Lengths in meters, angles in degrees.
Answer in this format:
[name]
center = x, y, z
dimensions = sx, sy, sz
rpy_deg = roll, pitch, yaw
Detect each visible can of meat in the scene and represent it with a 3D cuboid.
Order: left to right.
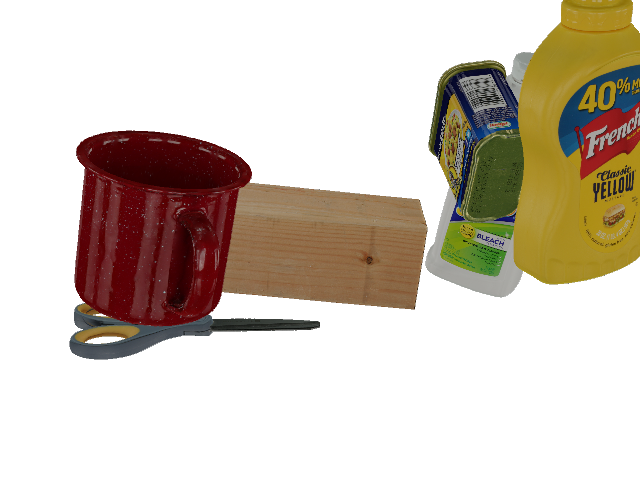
[can of meat]
center = 0.129, -0.077, 0.852
dimensions = 0.057, 0.084, 0.102
rpy_deg = -8, -41, -11

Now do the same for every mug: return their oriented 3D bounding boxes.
[mug]
center = -0.083, -0.001, 0.569
dimensions = 0.093, 0.081, 0.117
rpy_deg = -4, 26, -33

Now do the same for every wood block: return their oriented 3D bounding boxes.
[wood block]
center = -0.006, 0.004, 1.063
dimensions = 0.206, 0.091, 0.090
rpy_deg = 6, 21, -3

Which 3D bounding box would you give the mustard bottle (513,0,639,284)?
[mustard bottle]
center = 0.166, -0.073, 0.655
dimensions = 0.096, 0.192, 0.058
rpy_deg = -16, 29, -23

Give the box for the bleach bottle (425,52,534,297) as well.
[bleach bottle]
center = 0.173, -0.067, 1.046
dimensions = 0.103, 0.251, 0.068
rpy_deg = 21, 38, 19

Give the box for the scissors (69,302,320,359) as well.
[scissors]
center = -0.109, 0.074, 0.845
dimensions = 0.202, 0.016, 0.096
rpy_deg = 5, 22, 14
